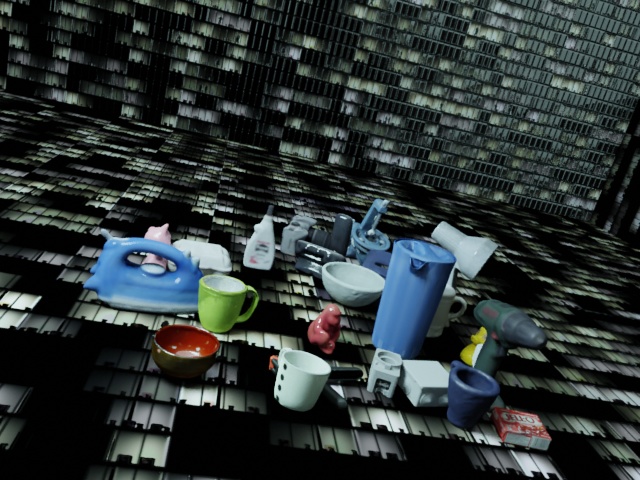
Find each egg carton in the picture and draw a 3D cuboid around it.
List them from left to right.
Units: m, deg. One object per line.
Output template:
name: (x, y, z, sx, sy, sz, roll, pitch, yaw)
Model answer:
egg carton: (-0.285, 0.050, 1.355, 0.150, 0.069, 0.107, 9, 18, -18)

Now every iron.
iron: (-0.330, 0.062, 1.159, 0.259, 0.141, 0.118, 9, 18, -17)

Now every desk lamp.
desk lamp: (0.366, 0.068, 1.593, 0.202, 0.213, 0.118, 22, 19, 21)

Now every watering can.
watering can: (0.263, 0.124, 1.366, 0.173, 0.194, 0.101, 12, 17, -7)

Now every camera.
camera: (-0.033, -0.010, 1.695, 0.136, 0.101, 0.143, 17, 17, 7)

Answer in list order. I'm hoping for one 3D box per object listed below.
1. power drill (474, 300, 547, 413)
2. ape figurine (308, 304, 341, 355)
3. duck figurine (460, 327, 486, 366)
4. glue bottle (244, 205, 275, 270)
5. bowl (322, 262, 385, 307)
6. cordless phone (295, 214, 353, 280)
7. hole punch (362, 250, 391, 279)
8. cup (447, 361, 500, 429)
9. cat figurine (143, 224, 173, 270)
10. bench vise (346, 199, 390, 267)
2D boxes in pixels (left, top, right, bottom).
power drill: (0.347, 0.221, 1.110, 0.076, 0.208, 0.229, 11, 18, -10)
ape figurine: (0.017, 0.176, 1.175, 0.078, 0.092, 0.075, -3, 25, -45)
duck figurine: (0.372, 0.236, 1.289, 0.105, 0.086, 0.077, 4, 20, -31)
glue bottle: (-0.144, -0.008, 1.477, 0.078, 0.173, 0.037, 9, 18, -17)
bowl: (0.077, 0.120, 1.427, 0.167, 0.075, 0.167, 14, 17, -4)
cordless phone: (0.014, 0.006, 1.544, 0.147, 0.185, 0.094, 19, 18, 13)
hole punch: (0.170, 0.086, 1.580, 0.108, 0.091, 0.101, 18, 18, 10)
cup: (0.260, 0.283, 1.037, 0.092, 0.095, 0.117, 8, 19, -22)
cat figurine: (-0.367, 0.021, 1.297, 0.067, 0.118, 0.127, 9, 18, -17)
bench vise: (0.132, -0.034, 1.706, 0.122, 0.220, 0.206, -2, 24, -42)
